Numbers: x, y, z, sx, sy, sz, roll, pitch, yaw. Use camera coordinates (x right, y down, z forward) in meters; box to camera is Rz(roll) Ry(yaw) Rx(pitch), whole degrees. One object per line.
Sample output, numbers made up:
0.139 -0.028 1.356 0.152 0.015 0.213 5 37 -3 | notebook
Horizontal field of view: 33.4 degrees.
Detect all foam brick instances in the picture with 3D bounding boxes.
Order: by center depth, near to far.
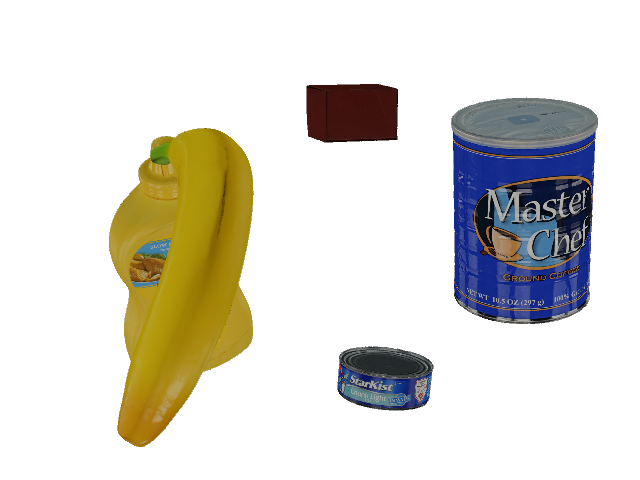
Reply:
0.031 -0.125 1.041 0.078 0.051 0.053 -4 15 -20 | foam brick

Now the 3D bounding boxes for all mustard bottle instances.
-0.102 0.011 0.770 0.096 0.192 0.058 -15 40 -17 | mustard bottle

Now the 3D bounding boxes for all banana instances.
-0.061 0.005 0.513 0.037 0.198 0.070 26 -52 -23 | banana

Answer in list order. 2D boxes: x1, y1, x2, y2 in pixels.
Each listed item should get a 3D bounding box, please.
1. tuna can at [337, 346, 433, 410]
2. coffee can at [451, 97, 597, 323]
0.058 0.125 0.968 0.086 0.034 0.086 5 11 -1 | tuna can
0.149 -0.024 0.786 0.103 0.140 0.103 -3 23 1 | coffee can
